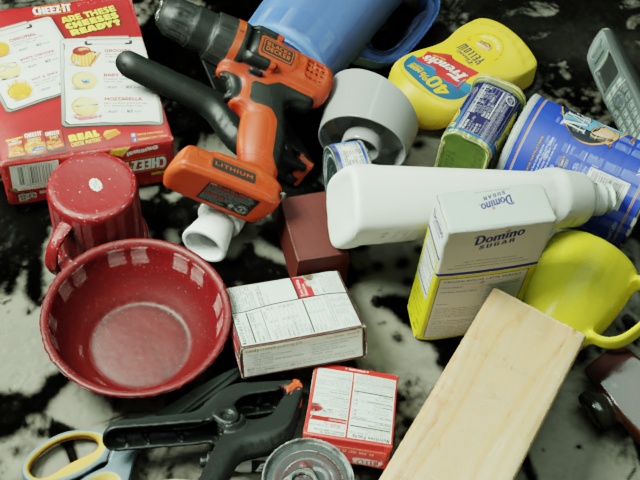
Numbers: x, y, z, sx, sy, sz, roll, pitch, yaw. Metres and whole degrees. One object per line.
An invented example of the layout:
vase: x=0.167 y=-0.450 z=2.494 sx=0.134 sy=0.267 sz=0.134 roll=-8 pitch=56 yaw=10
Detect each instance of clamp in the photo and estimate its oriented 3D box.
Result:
clamp: x=-0.096 y=-0.132 z=1.058 sx=0.210 sy=0.036 sz=0.164 roll=47 pitch=33 yaw=9
clamp: x=-0.073 y=0.161 z=0.853 sx=0.171 sy=0.039 sz=0.120 roll=-18 pitch=43 yaw=-31

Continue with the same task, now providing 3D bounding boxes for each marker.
marker: x=-0.038 y=0.183 z=0.879 sx=0.121 sy=0.020 sz=0.020 roll=1 pitch=54 yaw=-4

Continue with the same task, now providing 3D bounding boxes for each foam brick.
foam brick: x=-0.007 y=0.001 z=0.994 sx=0.051 sy=0.053 sz=0.078 roll=-8 pitch=55 yaw=-12

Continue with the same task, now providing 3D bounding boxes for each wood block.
wood block: x=0.128 y=0.154 z=0.870 sx=0.090 sy=0.091 sz=0.205 roll=28 pitch=56 yaw=14

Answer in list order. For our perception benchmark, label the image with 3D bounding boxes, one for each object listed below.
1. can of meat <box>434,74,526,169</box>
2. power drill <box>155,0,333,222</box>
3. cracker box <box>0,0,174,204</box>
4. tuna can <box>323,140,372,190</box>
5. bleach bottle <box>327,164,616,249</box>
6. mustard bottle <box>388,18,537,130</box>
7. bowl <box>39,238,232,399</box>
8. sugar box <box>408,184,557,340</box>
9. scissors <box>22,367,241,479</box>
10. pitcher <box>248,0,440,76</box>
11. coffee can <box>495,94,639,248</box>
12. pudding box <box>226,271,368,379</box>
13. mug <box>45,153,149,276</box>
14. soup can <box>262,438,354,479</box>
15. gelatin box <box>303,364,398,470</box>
can of meat: x=0.155 y=-0.097 z=1.052 sx=0.057 sy=0.102 sz=0.083 roll=26 pitch=58 yaw=13
power drill: x=-0.085 y=-0.124 z=0.989 sx=0.184 sy=0.057 sz=0.187 roll=22 pitch=61 yaw=-17
cracker box: x=-0.248 y=-0.143 z=1.070 sx=0.164 sy=0.072 sz=0.214 roll=-11 pitch=54 yaw=-15
tuna can: x=0.028 y=-0.051 z=1.016 sx=0.033 sy=0.086 sz=0.086 roll=-9 pitch=55 yaw=-10
bleach bottle: x=0.139 y=-0.032 z=0.948 sx=0.250 sy=0.103 sz=0.068 roll=-2 pitch=82 yaw=-14
mustard bottle: x=0.130 y=-0.166 z=1.127 sx=0.191 sy=0.058 sz=0.096 roll=-29 pitch=60 yaw=-23
bowl: x=-0.157 y=0.077 z=0.923 sx=0.162 sy=0.055 sz=0.162 roll=2 pitch=53 yaw=-3
sugar box: x=0.134 y=0.022 z=0.914 sx=0.093 sy=0.176 sz=0.048 roll=-6 pitch=54 yaw=-10
scissors: x=-0.141 y=0.174 z=0.878 sx=0.201 sy=0.016 sz=0.096 roll=-17 pitch=58 yaw=-17
pitcher: x=0.024 y=-0.255 z=1.151 sx=0.149 sy=0.145 sz=0.242 roll=18 pitch=57 yaw=24
coffee can: x=0.251 y=-0.068 z=1.037 sx=0.140 sy=0.103 sz=0.102 roll=26 pitch=56 yaw=14
pudding box: x=-0.024 y=0.072 z=0.934 sx=0.113 sy=0.039 sz=0.090 roll=-10 pitch=35 yaw=-10
mug: x=-0.211 y=-0.018 z=0.972 sx=0.093 sy=0.081 sz=0.117 roll=28 pitch=56 yaw=15
soup can: x=-0.012 y=0.204 z=0.813 sx=0.068 sy=0.102 sz=0.068 roll=3 pitch=53 yaw=-4
gelatin box: x=0.025 y=0.147 z=0.892 sx=0.073 sy=0.030 sz=0.089 roll=9 pitch=37 yaw=2
